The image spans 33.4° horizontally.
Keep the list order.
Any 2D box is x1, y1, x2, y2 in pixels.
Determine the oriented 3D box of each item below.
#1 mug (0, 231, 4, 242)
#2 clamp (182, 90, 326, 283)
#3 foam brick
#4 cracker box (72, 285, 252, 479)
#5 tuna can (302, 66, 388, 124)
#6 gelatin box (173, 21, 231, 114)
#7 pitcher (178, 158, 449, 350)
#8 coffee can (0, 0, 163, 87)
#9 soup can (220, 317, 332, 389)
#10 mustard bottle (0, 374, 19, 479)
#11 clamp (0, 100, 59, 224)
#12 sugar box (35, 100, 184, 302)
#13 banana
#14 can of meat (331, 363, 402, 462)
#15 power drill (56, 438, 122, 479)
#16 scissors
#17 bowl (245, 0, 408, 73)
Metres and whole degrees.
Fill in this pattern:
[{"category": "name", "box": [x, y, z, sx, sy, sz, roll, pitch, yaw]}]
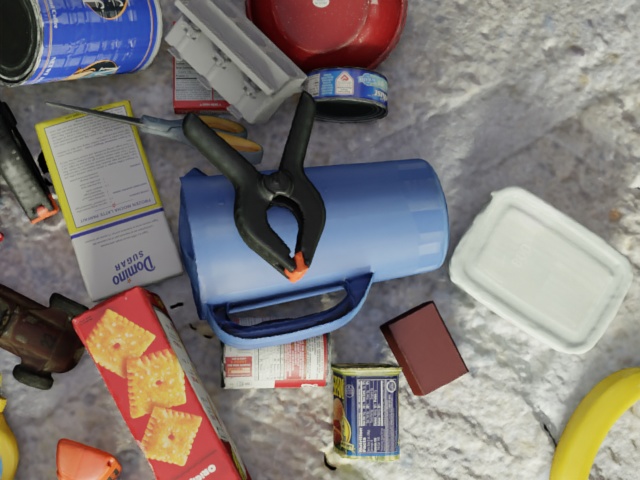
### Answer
[{"category": "mug", "box": [-0.334, -0.041, 0.983, 0.117, 0.081, 0.093, 44, 82, 0]}, {"category": "clamp", "box": [-0.033, -0.051, 0.918, 0.120, 0.039, 0.171, -23, 80, -12]}, {"category": "foam brick", "box": [0.100, 0.105, 1.026, 0.051, 0.053, 0.078, -26, 88, -8]}, {"category": "cracker box", "box": [-0.133, 0.151, 0.942, 0.072, 0.164, 0.214, -27, 87, -6]}, {"category": "tuna can", "box": [0.023, -0.139, 1.028, 0.086, 0.086, 0.034, 3, 82, -6]}, {"category": "gelatin box", "box": [-0.107, -0.169, 1.047, 0.073, 0.030, 0.089, -1, 84, -4]}, {"category": "pitcher", "box": [-0.006, 0.001, 0.989, 0.242, 0.145, 0.149, -8, 105, -10]}, {"category": "coffee can", "box": [-0.228, -0.196, 0.967, 0.140, 0.103, 0.103, -18, 85, -49]}, {"category": "soup can", "box": [-0.043, 0.106, 1.004, 0.102, 0.068, 0.068, -1, 84, -5]}, {"category": "mustard bottle", "box": [-0.328, 0.212, 0.968, 0.096, 0.058, 0.191, 17, 83, -4]}, {"category": "clamp", "box": [-0.301, -0.113, 0.968, 0.036, 0.164, 0.210, -27, 97, -5]}, {"category": "sugar box", "box": [-0.199, -0.037, 1.016, 0.093, 0.048, 0.176, -17, 89, -10]}, {"category": "banana", "box": [0.272, 0.193, 1.042, 0.069, 0.037, 0.197, 40, 82, 1]}, {"category": "can of meat", "box": [0.042, 0.158, 0.991, 0.057, 0.102, 0.084, 0, 86, -7]}, {"category": "power drill", "box": [-0.233, 0.269, 0.919, 0.057, 0.184, 0.187, 21, 73, -2]}, {"category": "scissors", "box": [-0.149, -0.112, 1.006, 0.201, 0.096, 0.016, 17, 112, -5]}, {"category": "bowl", "box": [0.003, -0.227, 1.022, 0.162, 0.055, 0.162, 2, 103, 6]}]
